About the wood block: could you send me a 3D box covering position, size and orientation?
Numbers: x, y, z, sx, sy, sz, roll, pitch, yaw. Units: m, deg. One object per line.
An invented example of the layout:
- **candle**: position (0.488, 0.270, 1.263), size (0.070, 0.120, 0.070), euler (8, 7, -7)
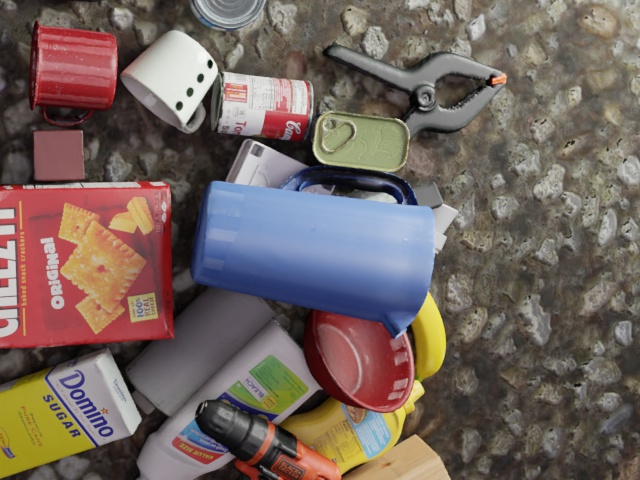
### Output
- **wood block**: position (0.056, 0.327, 1.252), size (0.206, 0.091, 0.090), euler (-29, 103, -9)

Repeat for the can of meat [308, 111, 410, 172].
- **can of meat**: position (0.039, -0.110, 1.166), size (0.102, 0.084, 0.057), euler (6, 99, -7)

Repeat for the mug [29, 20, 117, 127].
- **mug**: position (-0.260, -0.168, 1.116), size (0.081, 0.093, 0.117), euler (3, 127, -19)

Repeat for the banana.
- **banana**: position (0.103, 0.084, 1.259), size (0.069, 0.037, 0.198), euler (-24, 102, -9)

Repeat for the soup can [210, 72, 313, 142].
- **soup can**: position (-0.064, -0.147, 1.171), size (0.102, 0.068, 0.068), euler (5, 96, -15)

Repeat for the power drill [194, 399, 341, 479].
- **power drill**: position (-0.096, 0.280, 1.172), size (0.184, 0.057, 0.188), euler (33, 103, -17)

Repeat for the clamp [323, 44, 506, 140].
- **clamp**: position (0.109, -0.171, 1.227), size (0.210, 0.036, 0.164), euler (-21, 102, -7)

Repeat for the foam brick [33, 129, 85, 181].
- **foam brick**: position (-0.274, -0.090, 1.121), size (0.051, 0.078, 0.053), euler (-1, 98, -13)

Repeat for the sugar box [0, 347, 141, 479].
- **sugar box**: position (-0.291, 0.188, 1.140), size (0.176, 0.048, 0.093), euler (-20, 102, 13)

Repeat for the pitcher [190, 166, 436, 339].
- **pitcher**: position (-0.007, 0.001, 1.117), size (0.242, 0.149, 0.145), euler (10, 108, -8)

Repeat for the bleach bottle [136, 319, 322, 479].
- **bleach bottle**: position (-0.111, 0.210, 1.210), size (0.251, 0.068, 0.102), euler (-44, 108, -2)

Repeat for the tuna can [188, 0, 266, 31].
- **tuna can**: position (-0.101, -0.272, 1.163), size (0.086, 0.034, 0.086), euler (-2, 98, -14)

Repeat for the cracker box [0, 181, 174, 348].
- **cracker box**: position (-0.260, 0.024, 1.101), size (0.213, 0.072, 0.164), euler (-2, 97, -17)

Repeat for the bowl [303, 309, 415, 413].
- **bowl**: position (0.033, 0.125, 1.194), size (0.055, 0.162, 0.162), euler (-32, 109, 36)

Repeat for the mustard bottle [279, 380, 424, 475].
- **mustard bottle**: position (0.037, 0.219, 1.249), size (0.191, 0.058, 0.096), euler (-29, 105, -9)

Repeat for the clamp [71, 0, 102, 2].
- **clamp**: position (-0.223, -0.316, 1.124), size (0.171, 0.039, 0.120), euler (-29, 102, -9)
